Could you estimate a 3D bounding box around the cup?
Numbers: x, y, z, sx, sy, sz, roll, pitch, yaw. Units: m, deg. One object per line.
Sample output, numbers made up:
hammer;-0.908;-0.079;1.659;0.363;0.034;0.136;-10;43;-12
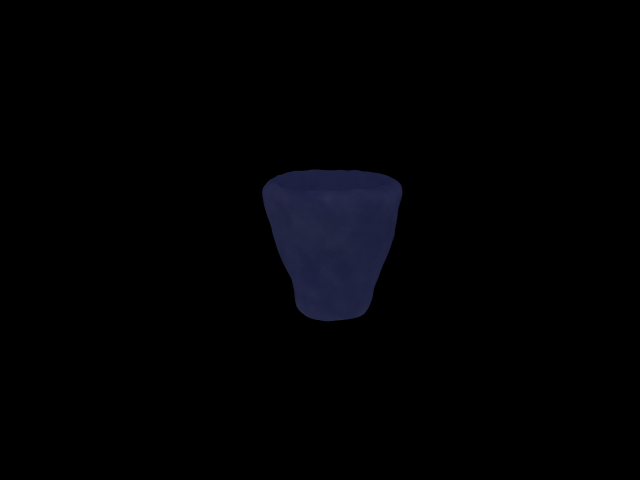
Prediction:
cup;0.004;0.001;0.400;0.092;0.095;0.117;-6;17;-18
